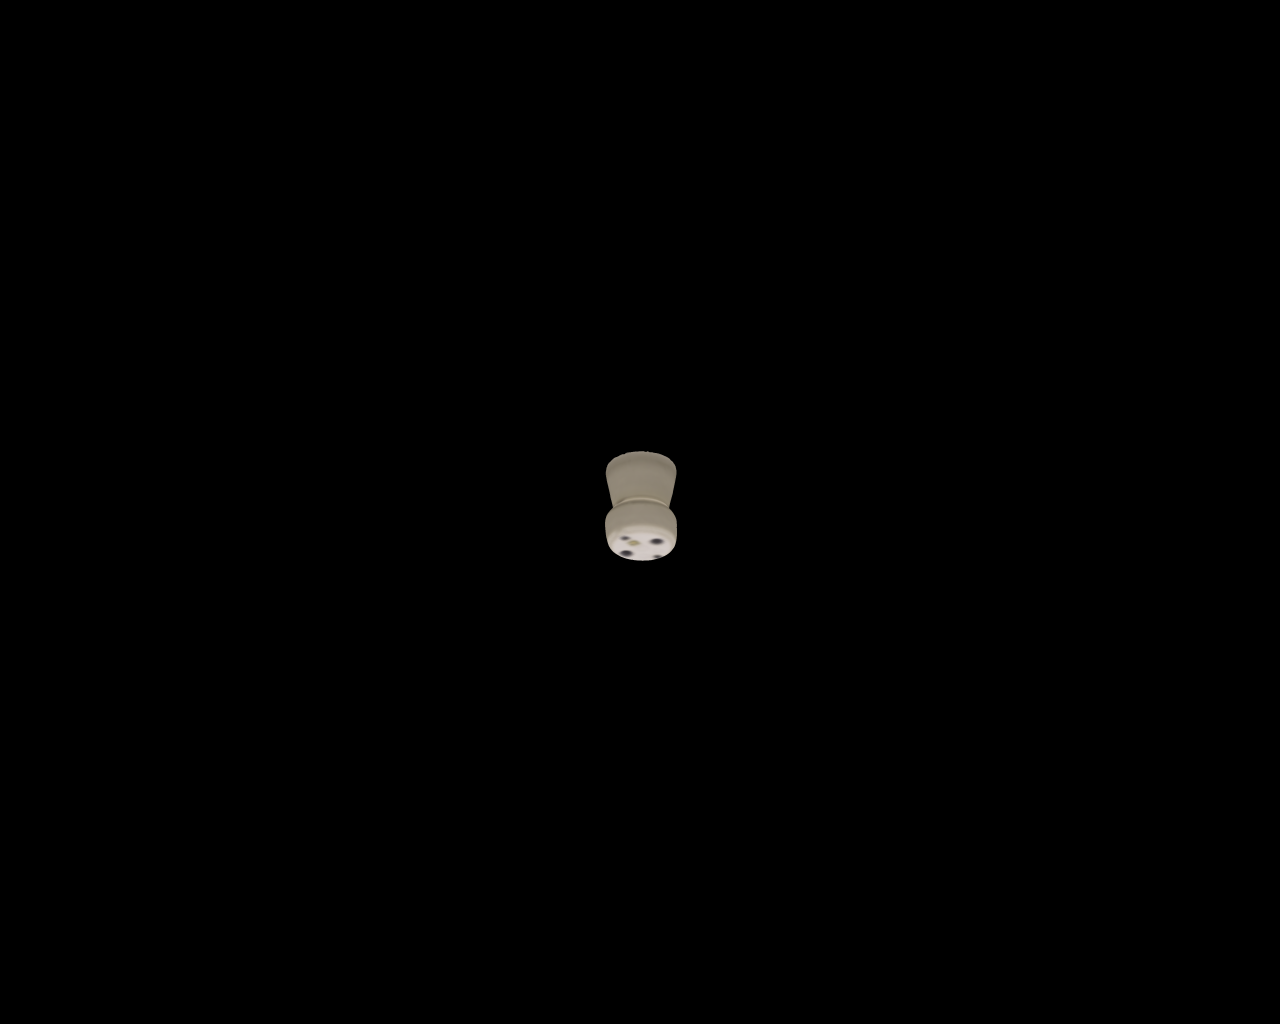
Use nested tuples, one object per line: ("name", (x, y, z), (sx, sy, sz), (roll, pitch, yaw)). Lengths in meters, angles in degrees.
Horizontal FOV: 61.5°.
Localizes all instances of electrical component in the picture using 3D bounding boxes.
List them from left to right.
("electrical component", (0.001, -0.003, 0.650), (0.045, 0.055, 0.044), (0, -30, 0))
